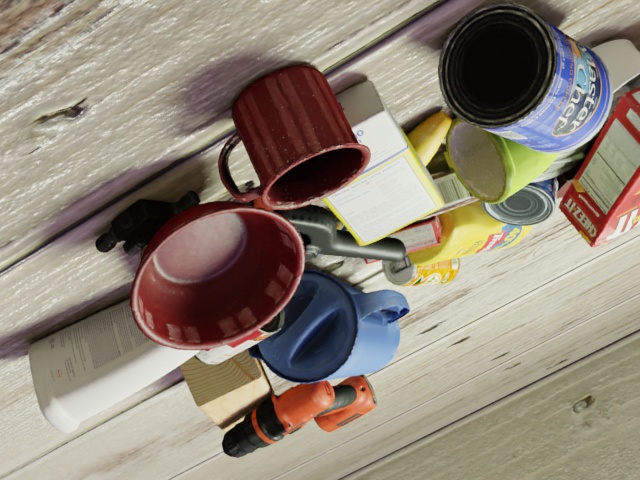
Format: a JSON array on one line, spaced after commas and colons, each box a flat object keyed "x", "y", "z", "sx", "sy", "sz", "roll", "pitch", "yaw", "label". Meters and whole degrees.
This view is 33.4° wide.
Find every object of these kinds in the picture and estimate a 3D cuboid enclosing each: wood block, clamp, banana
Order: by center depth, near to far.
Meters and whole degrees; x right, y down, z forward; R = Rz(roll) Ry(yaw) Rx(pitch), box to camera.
[{"x": 0.073, "y": -0.061, "z": 1.075, "sx": 0.069, "sy": 0.037, "sz": 0.198, "roll": -54, "pitch": 180, "yaw": -30, "label": "banana"}, {"x": -0.007, "y": 0.001, "z": 1.099, "sx": 0.165, "sy": 0.036, "sz": 0.210, "roll": -15, "pitch": 155, "yaw": 11, "label": "clamp"}, {"x": -0.119, "y": 0.178, "z": 1.391, "sx": 0.090, "sy": 0.091, "sz": 0.206, "roll": -25, "pitch": 161, "yaw": -4, "label": "wood block"}]

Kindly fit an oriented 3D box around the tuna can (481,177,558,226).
[{"x": 0.228, "y": -0.053, "z": 1.221, "sx": 0.086, "sy": 0.033, "sz": 0.086, "roll": 10, "pitch": 147, "yaw": 6, "label": "tuna can"}]

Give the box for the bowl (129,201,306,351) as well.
[{"x": -0.096, "y": 0.021, "z": 0.941, "sx": 0.162, "sy": 0.055, "sz": 0.162, "roll": -16, "pitch": 134, "yaw": -18, "label": "bowl"}]

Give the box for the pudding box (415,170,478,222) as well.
[{"x": 0.145, "y": -0.054, "z": 1.148, "sx": 0.113, "sy": 0.039, "sz": 0.090, "roll": -16, "pitch": 175, "yaw": -19, "label": "pudding box"}]

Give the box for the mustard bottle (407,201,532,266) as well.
[{"x": 0.198, "y": -0.015, "z": 1.315, "sx": 0.191, "sy": 0.058, "sz": 0.096, "roll": -9, "pitch": 154, "yaw": -39, "label": "mustard bottle"}]

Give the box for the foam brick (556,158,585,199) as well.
[{"x": 0.297, "y": -0.086, "z": 1.254, "sx": 0.078, "sy": 0.053, "sz": 0.051, "roll": -16, "pitch": 159, "yaw": -26, "label": "foam brick"}]

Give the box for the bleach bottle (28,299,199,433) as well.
[{"x": -0.171, "y": 0.101, "z": 1.101, "sx": 0.251, "sy": 0.102, "sz": 0.068, "roll": -25, "pitch": 143, "yaw": 2, "label": "bleach bottle"}]

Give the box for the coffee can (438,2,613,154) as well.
[{"x": 0.176, "y": -0.133, "z": 0.904, "sx": 0.103, "sy": 0.103, "sz": 0.140, "roll": -34, "pitch": 159, "yaw": 26, "label": "coffee can"}]

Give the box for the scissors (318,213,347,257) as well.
[{"x": -0.021, "y": 0.025, "z": 1.215, "sx": 0.096, "sy": 0.016, "sz": 0.202, "roll": -6, "pitch": 154, "yaw": -37, "label": "scissors"}]

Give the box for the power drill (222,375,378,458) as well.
[{"x": -0.022, "y": 0.236, "z": 1.443, "sx": 0.185, "sy": 0.057, "sz": 0.187, "roll": -33, "pitch": 163, "yaw": 27, "label": "power drill"}]

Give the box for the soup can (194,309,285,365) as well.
[{"x": -0.099, "y": 0.094, "z": 1.213, "sx": 0.102, "sy": 0.068, "sz": 0.068, "roll": -31, "pitch": 161, "yaw": 35, "label": "soup can"}]

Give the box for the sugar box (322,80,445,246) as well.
[{"x": 0.040, "y": -0.064, "z": 0.955, "sx": 0.093, "sy": 0.048, "sz": 0.176, "roll": -27, "pitch": 145, "yaw": 9, "label": "sugar box"}]

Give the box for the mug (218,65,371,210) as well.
[{"x": -0.028, "y": -0.076, "z": 0.837, "sx": 0.117, "sy": 0.081, "sz": 0.093, "roll": -30, "pitch": 160, "yaw": 15, "label": "mug"}]

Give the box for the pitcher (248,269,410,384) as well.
[{"x": 0.030, "y": 0.111, "z": 1.340, "sx": 0.145, "sy": 0.149, "sz": 0.242, "roll": -67, "pitch": 159, "yaw": 2, "label": "pitcher"}]

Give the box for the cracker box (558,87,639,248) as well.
[{"x": 0.362, "y": -0.095, "z": 1.119, "sx": 0.164, "sy": 0.072, "sz": 0.214, "roll": -25, "pitch": 156, "yaw": -19, "label": "cracker box"}]

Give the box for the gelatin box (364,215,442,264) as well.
[{"x": 0.092, "y": -0.003, "z": 1.205, "sx": 0.089, "sy": 0.030, "sz": 0.073, "roll": -17, "pitch": -174, "yaw": 10, "label": "gelatin box"}]

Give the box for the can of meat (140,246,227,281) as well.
[{"x": -0.117, "y": 0.025, "z": 1.040, "sx": 0.102, "sy": 0.057, "sz": 0.084, "roll": -22, "pitch": 164, "yaw": -7, "label": "can of meat"}]
